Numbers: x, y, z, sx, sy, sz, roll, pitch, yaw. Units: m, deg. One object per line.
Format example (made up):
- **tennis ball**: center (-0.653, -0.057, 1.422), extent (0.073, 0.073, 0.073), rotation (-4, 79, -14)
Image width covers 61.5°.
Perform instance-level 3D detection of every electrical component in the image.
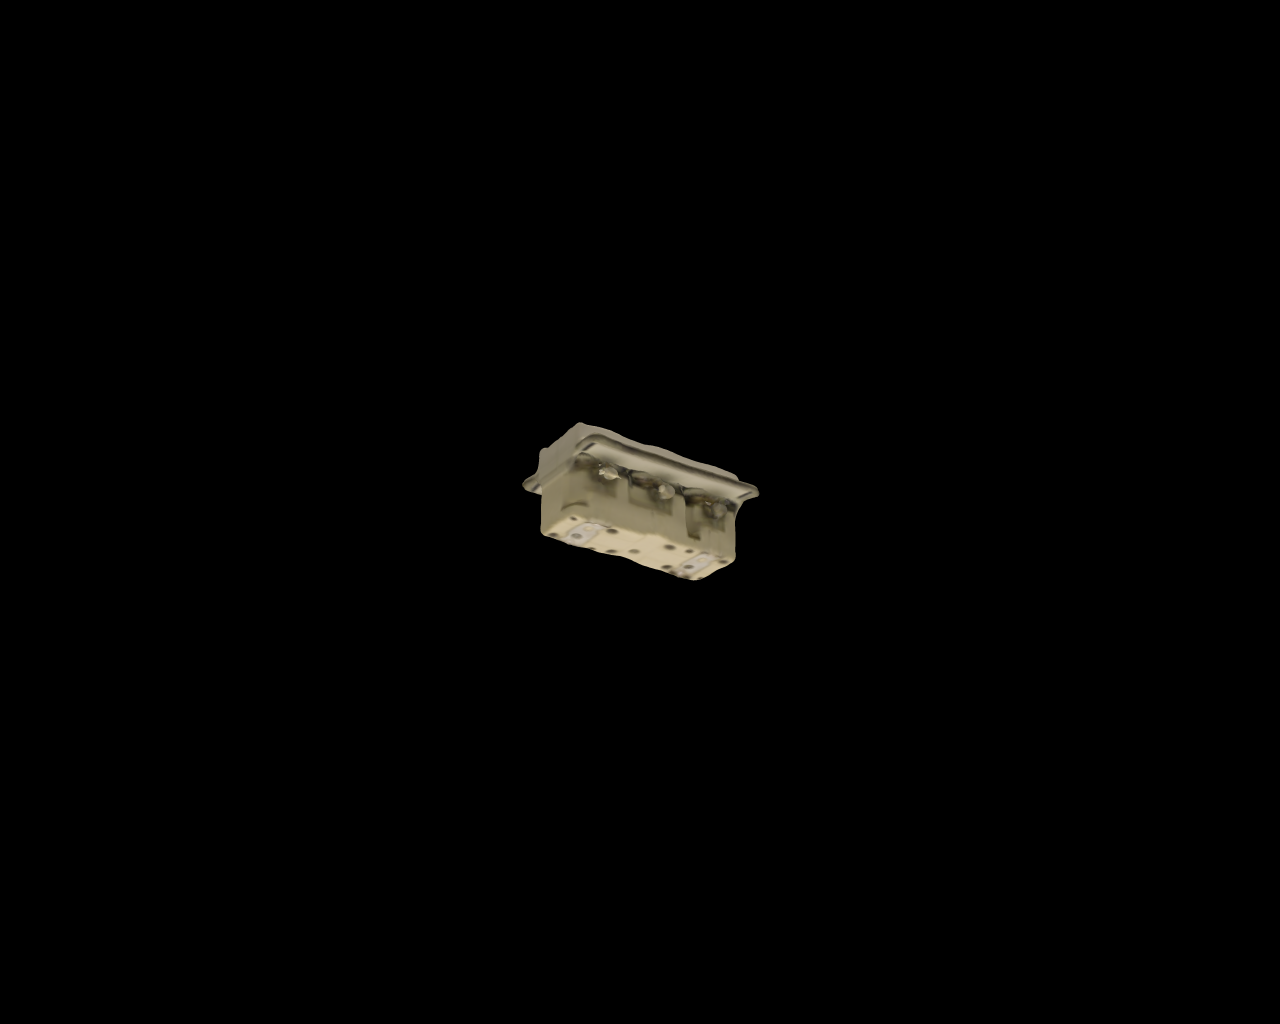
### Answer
- **electrical component**: center (0.001, -0.003, 0.650), extent (0.121, 0.063, 0.078), rotation (18, -32, -31)
